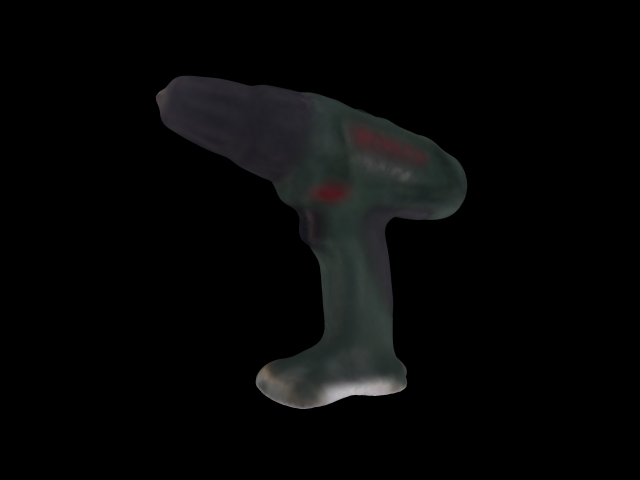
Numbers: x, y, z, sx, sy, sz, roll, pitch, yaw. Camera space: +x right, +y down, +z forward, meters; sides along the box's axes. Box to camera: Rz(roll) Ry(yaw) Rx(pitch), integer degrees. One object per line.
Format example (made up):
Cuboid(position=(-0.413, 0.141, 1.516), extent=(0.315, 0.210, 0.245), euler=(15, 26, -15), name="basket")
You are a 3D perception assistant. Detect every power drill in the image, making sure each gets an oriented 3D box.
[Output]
Cuboid(position=(0.004, 0.001, 0.400), extent=(0.230, 0.208, 0.075), euler=(-2, 4, -30), name="power drill")
